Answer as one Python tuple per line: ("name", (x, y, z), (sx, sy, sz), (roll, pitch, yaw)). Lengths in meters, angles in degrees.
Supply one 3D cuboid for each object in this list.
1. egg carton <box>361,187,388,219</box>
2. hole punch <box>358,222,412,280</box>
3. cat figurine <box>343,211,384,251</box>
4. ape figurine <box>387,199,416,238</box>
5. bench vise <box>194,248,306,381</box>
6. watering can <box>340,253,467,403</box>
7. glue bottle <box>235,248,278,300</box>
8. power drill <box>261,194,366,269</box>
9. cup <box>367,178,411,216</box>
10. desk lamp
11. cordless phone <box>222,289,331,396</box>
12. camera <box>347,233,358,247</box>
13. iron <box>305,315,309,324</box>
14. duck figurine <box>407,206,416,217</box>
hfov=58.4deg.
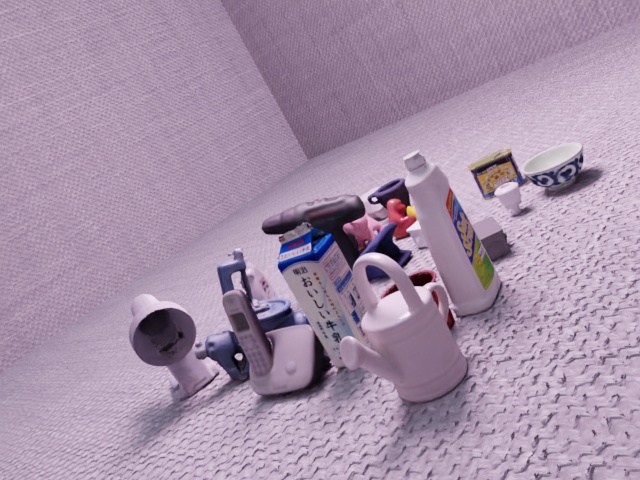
("egg carton", (0.164, -0.105, 1.652), (0.107, 0.069, 0.150), (-35, 14, -22))
("hole punch", (0.121, 0.026, 1.209), (0.100, 0.091, 0.109), (-17, 18, 43))
("cat figurine", (0.101, -0.040, 1.436), (0.067, 0.118, 0.128), (-21, 16, 31))
("ape figurine", (0.191, -0.056, 1.366), (0.076, 0.092, 0.078), (-27, 14, 11))
("bench vise", (-0.149, 0.140, 1.068), (0.208, 0.220, 0.121), (-36, 15, -24))
("watering can", (0.100, 0.106, 0.731), (0.100, 0.194, 0.173), (-19, 17, 36))
("glue bottle", (-0.157, 0.093, 1.361), (0.037, 0.173, 0.078), (-26, 14, 14))
("power drill", (0.012, 0.005, 1.260), (0.229, 0.208, 0.075), (-26, 14, 15))
("cup", (0.190, -0.099, 1.518), (0.117, 0.095, 0.092), (-22, 15, 29))
("desk lamp", (-0.301, 0.209, 1.146), (0.118, 0.214, 0.202), (-34, 14, -19))
("cordless phone", (-0.080, 0.158, 0.935), (0.147, 0.185, 0.094), (-20, 16, 34))
("camera", (0.014, 0.026, 1.412), (0.136, 0.101, 0.143), (-17, 18, 42))
("iron", (0.013, 0.087, 1.096), (0.118, 0.141, 0.258), (-28, 13, 8))
("duck figurine", (0.254, -0.104, 1.421), (0.104, 0.086, 0.077), (-31, 14, -8))
